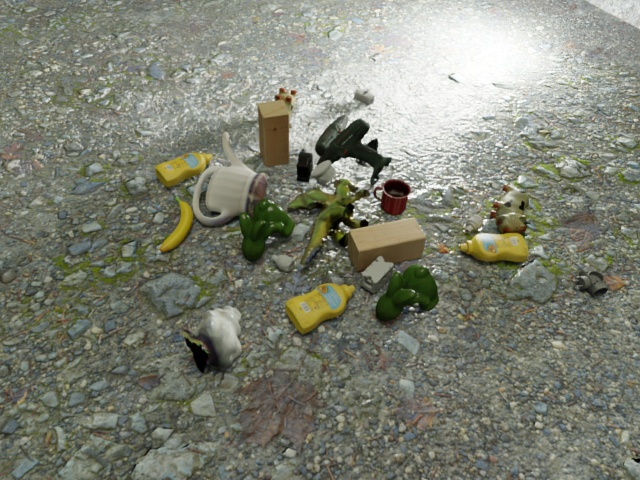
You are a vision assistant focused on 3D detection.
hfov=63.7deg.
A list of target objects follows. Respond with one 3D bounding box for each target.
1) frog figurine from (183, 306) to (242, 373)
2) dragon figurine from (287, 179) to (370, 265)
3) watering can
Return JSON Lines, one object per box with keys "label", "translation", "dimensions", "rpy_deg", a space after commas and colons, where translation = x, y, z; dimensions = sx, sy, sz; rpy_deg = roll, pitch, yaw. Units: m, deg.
{"label": "frog figurine", "translation": [-0.236, 0.228, 1.254], "dimensions": [0.162, 0.121, 0.137], "rpy_deg": [-37, 90, -42]}
{"label": "dragon figurine", "translation": [0.005, -0.080, 1.593], "dimensions": [0.244, 0.119, 0.417], "rpy_deg": [20, 44, 38]}
{"label": "watering can", "translation": [-0.273, -0.194, 1.639], "dimensions": [0.224, 0.102, 0.354], "rpy_deg": [10, 64, 9]}
